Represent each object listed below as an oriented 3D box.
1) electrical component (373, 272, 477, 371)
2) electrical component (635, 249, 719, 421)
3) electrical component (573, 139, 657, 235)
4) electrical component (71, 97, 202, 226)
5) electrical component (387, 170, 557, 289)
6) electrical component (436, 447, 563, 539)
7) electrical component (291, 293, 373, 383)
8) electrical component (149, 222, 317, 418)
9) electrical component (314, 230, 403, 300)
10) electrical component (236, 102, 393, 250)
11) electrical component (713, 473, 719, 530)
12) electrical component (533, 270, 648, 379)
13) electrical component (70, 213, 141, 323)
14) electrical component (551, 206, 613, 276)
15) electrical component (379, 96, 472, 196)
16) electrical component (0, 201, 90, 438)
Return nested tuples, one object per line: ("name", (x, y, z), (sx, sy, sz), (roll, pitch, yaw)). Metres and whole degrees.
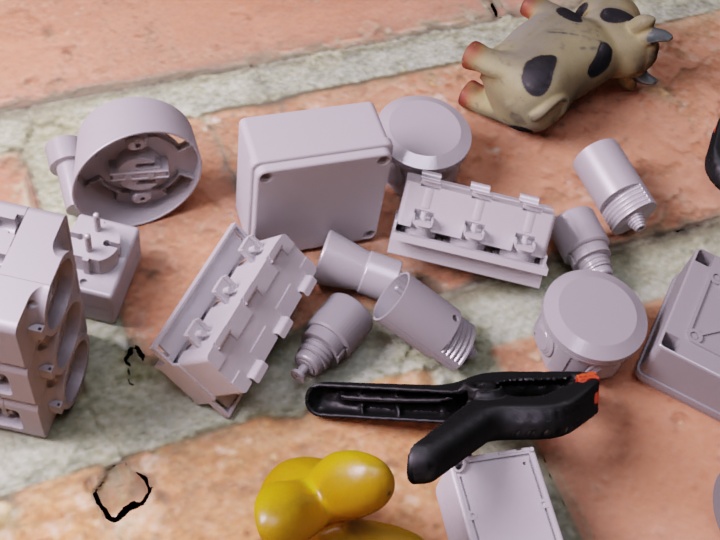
("electrical component", (0.054, 0.042, 0.806), (0.081, 0.043, 0.043), (36, 54, -16))
("electrical component", (0.285, 0.056, 0.831), (0.109, 0.056, 0.108), (27, 57, 8))
("electrical component", (0.218, -0.067, 0.910), (0.043, 0.043, 0.081), (-14, 60, -18))
("electrical component", (-0.172, -0.082, 0.828), (0.099, 0.099, 0.064), (-5, 51, -12))
("electrical component", (0.088, -0.034, 0.848), (0.121, 0.063, 0.078), (13, 15, 0))
("electrical component", (0.094, 0.176, 0.717), (0.062, 0.061, 0.096), (-6, 58, -13))
("electrical component", (-0.024, 0.052, 0.794), (0.040, 0.040, 0.078), (32, 57, 13))
("electrical component", (-0.086, 0.033, 0.776), (0.078, 0.063, 0.121), (48, 52, -26))
("electrical component", (0.000, 0.000, 0.833), (0.065, 0.044, 0.044), (20, 56, -2))
("electrical component", (-0.038, -0.069, 0.832), (0.109, 0.108, 0.056), (-10, 56, -15))
("electrical component", (0.304, 0.166, 0.733), (0.060, 0.108, 0.108), (-21, 62, -28))
("electrical component", (0.174, 0.044, 0.824), (0.080, 0.051, 0.080), (4, 56, -6))
("electrical component", (-0.194, -0.011, 0.787), (0.047, 0.076, 0.065), (14, 56, 0))
("electrical component", (0.184, -0.015, 0.872), (0.040, 0.040, 0.078), (-12, 59, -16))
("electrical component", (0.050, -0.103, 0.903), (0.080, 0.051, 0.080), (4, 56, -6))
("electrical component", (-0.221, 0.036, 0.707), (0.062, 0.150, 0.089), (12, 55, 0))
